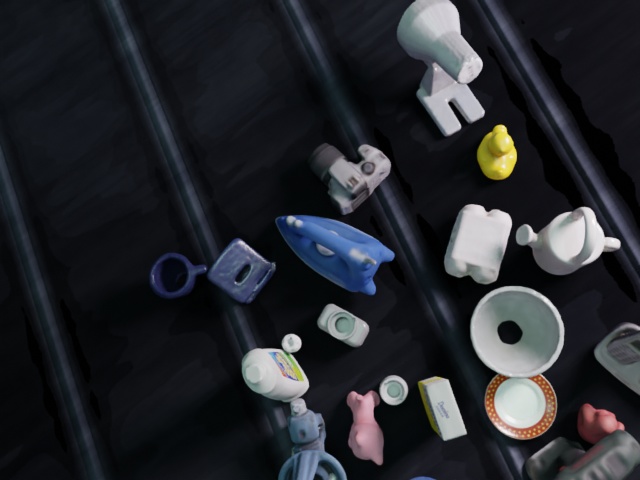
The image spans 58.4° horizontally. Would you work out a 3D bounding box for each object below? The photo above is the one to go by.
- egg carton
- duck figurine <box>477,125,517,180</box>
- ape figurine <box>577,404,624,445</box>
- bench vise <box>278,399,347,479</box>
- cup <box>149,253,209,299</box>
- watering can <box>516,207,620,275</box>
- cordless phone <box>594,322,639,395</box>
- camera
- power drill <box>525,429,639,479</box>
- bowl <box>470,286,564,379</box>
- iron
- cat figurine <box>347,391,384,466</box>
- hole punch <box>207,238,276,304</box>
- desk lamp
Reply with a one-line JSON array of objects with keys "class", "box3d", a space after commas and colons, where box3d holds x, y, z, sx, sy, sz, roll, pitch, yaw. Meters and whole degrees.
[{"class": "egg carton", "box3d": [0.306, 0.007, 1.114, 0.107, 0.069, 0.150, 15, 81, 10]}, {"class": "duck figurine", "box3d": [0.356, -0.177, 1.137, 0.077, 0.086, 0.104, 0, 78, 7]}, {"class": "ape figurine", "box3d": [0.497, 0.326, 1.012, 0.076, 0.092, 0.077, -39, 76, -2]}, {"class": "bench vise", "box3d": [-0.034, 0.394, 1.000, 0.121, 0.220, 0.207, -31, 76, 0]}, {"class": "cup", "box3d": [-0.273, 0.075, 1.160, 0.117, 0.095, 0.091, -14, 77, 4]}, {"class": "watering can", "box3d": [0.447, 0.002, 1.033, 0.173, 0.194, 0.101, -17, 77, 4]}, {"class": "cordless phone", "box3d": [0.570, 0.207, 0.980, 0.147, 0.185, 0.094, 39, 86, 13]}, {"class": "camera", "box3d": [0.051, -0.147, 1.162, 0.143, 0.101, 0.136, -45, 77, -3]}, {"class": "power drill", "box3d": [0.413, 0.396, 0.949, 0.229, 0.208, 0.075, -37, 76, -1]}, {"class": "bowl", "box3d": [0.361, 0.173, 1.070, 0.167, 0.075, 0.167, -1, 78, 7]}, {"class": "iron", "box3d": [0.010, 0.004, 1.115, 0.258, 0.141, 0.119, 27, 83, 12]}, {"class": "cat figurine", "box3d": [0.081, 0.344, 1.048, 0.067, 0.118, 0.128, -9, 77, 6]}, {"class": "hole punch", "box3d": [-0.155, 0.063, 1.150, 0.101, 0.091, 0.109, 36, 85, 13]}, {"class": "desk lamp", "box3d": [0.245, -0.343, 1.120, 0.118, 0.214, 0.203, -31, 76, 0]}]
